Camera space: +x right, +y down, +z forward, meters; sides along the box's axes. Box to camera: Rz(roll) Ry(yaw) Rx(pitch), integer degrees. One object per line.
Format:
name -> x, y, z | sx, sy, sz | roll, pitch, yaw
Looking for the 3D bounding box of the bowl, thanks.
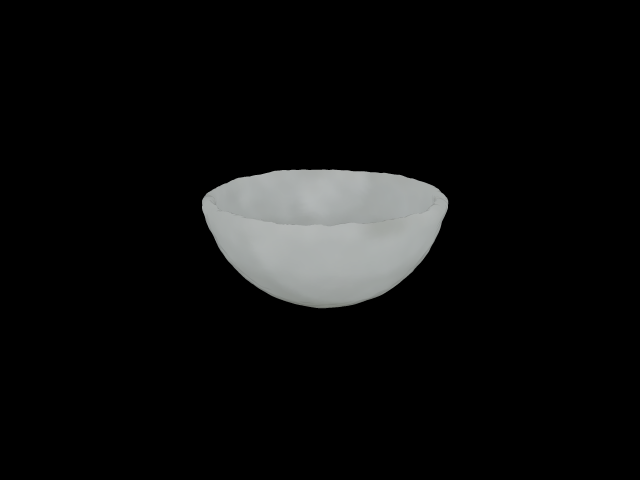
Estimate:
bowl -> 0.004, 0.001, 0.400 | 0.167, 0.075, 0.167 | 0, 18, 0
